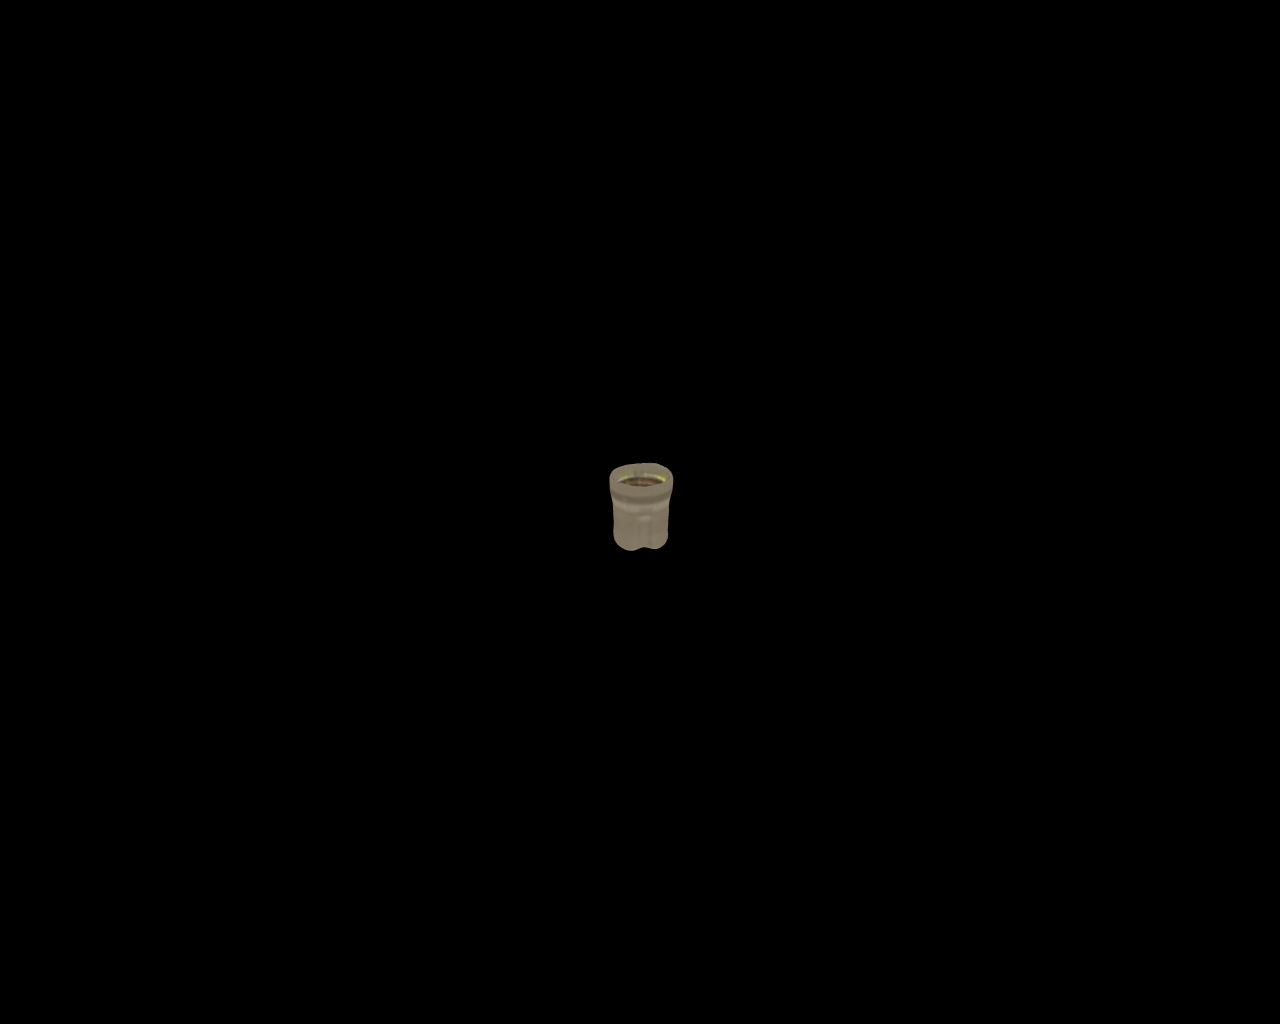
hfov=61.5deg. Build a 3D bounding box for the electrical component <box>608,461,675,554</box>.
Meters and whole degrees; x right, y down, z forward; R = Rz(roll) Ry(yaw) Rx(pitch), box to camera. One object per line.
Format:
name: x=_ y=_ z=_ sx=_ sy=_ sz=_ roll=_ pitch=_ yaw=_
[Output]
electrical component: x=0.001 y=-0.003 z=0.650 sx=0.040 sy=0.046 sz=0.040 roll=0 pitch=23 yaw=0
